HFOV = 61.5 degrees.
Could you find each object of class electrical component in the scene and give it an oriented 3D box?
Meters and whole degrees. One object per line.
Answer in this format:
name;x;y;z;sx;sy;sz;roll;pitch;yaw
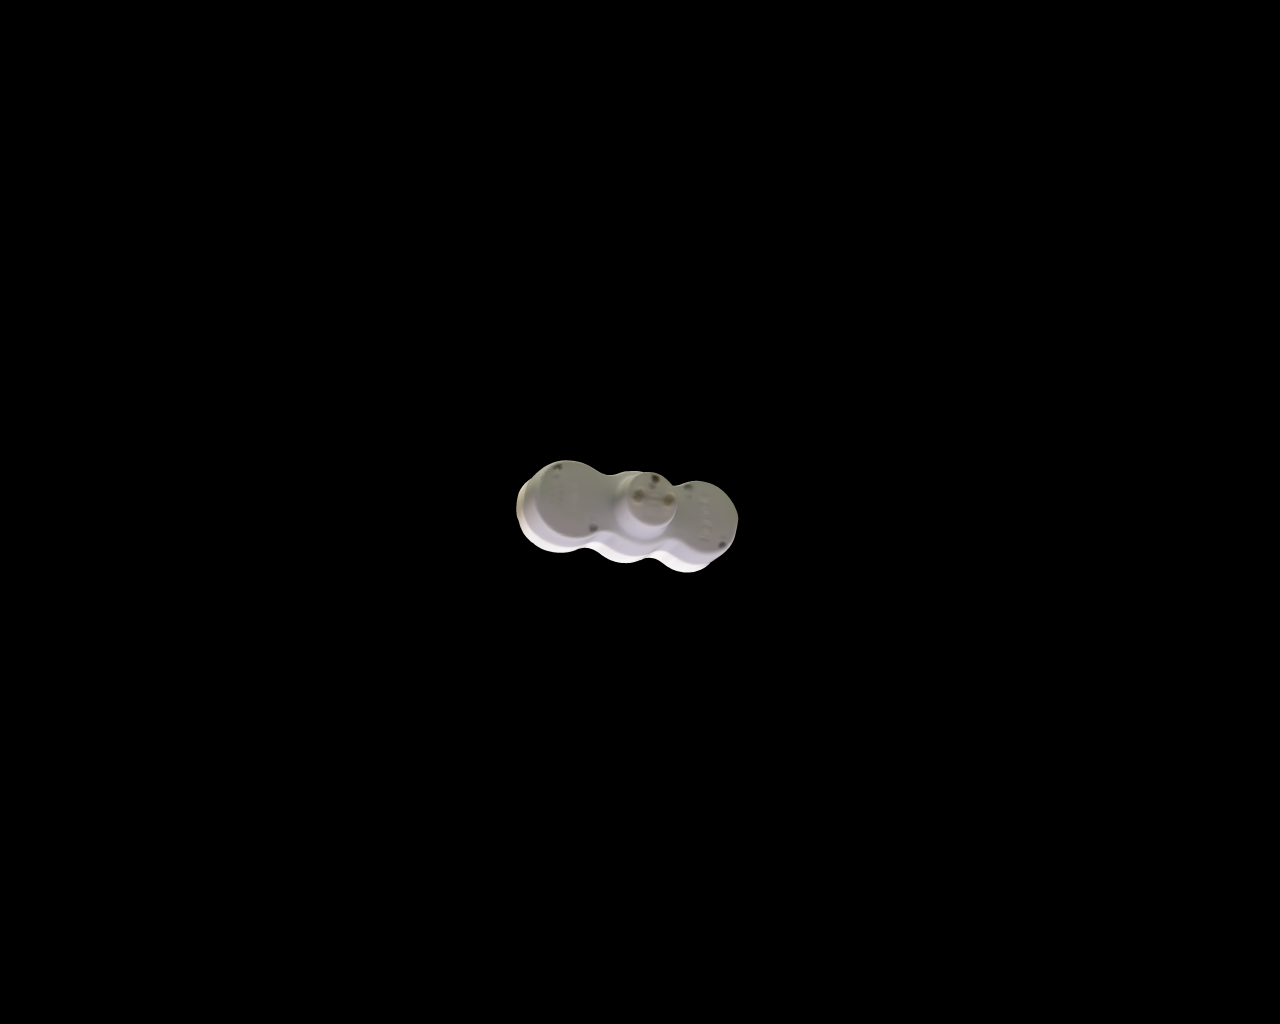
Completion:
electrical component;0.001;-0.003;0.650;0.138;0.052;0.073;9;-23;-22
